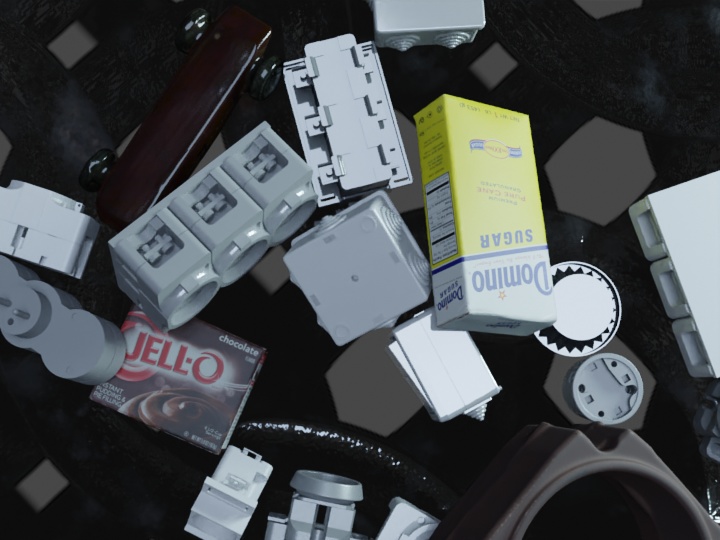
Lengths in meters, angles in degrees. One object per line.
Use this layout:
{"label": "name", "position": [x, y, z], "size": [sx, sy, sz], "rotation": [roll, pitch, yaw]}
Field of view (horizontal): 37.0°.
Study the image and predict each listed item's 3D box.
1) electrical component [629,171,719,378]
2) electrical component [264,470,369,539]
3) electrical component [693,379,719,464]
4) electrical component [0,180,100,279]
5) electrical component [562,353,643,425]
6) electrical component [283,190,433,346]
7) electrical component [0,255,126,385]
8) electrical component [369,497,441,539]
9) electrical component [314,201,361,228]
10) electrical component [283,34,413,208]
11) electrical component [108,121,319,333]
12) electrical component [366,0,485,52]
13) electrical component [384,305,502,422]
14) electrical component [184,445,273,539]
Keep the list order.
{"label": "electrical component", "position": [0.287, 0.001, 0.858], "size": [0.089, 0.061, 0.150], "rotation": [-19, 85, -5]}
{"label": "electrical component", "position": [-0.030, 0.187, 0.826], "size": [0.078, 0.058, 0.057], "rotation": [12, 86, -1]}
{"label": "electrical component", "position": [0.304, 0.116, 0.849], "size": [0.058, 0.057, 0.078], "rotation": [27, 83, 1]}
{"label": "electrical component", "position": [-0.256, -0.035, 0.843], "size": [0.089, 0.050, 0.055], "rotation": [18, 83, -1]}
{"label": "electrical component", "position": [0.190, 0.094, 0.851], "size": [0.055, 0.047, 0.055], "rotation": [0, 84, -3]}
{"label": "electrical component", "position": [0.000, 0.000, 0.829], "size": [0.100, 0.048, 0.099], "rotation": [-29, 100, 17]}
{"label": "electrical component", "position": [-0.247, 0.033, 0.806], "size": [0.138, 0.073, 0.052], "rotation": [30, 85, 18]}
{"label": "electrical component", "position": [0.056, 0.219, 0.827], "size": [0.089, 0.055, 0.050], "rotation": [30, 83, 1]}
{"label": "electrical component", "position": [-0.006, -0.038, 0.863], "size": [0.061, 0.035, 0.035], "rotation": [-8, 84, -1]}
{"label": "electrical component", "position": [-0.010, -0.120, 0.857], "size": [0.079, 0.063, 0.121], "rotation": [-15, 85, -4]}
{"label": "electrical component", "position": [-0.107, -0.028, 0.810], "size": [0.150, 0.089, 0.062], "rotation": [-41, 78, -20]}
{"label": "electrical component", "position": [0.052, -0.231, 0.880], "size": [0.100, 0.048, 0.099], "rotation": [-4, 84, -3]}
{"label": "electrical component", "position": [0.064, 0.079, 0.839], "size": [0.061, 0.061, 0.096], "rotation": [-28, 86, -5]}
{"label": "electrical component", "position": [-0.098, 0.172, 0.817], "size": [0.042, 0.081, 0.063], "rotation": [26, 55, 0]}
